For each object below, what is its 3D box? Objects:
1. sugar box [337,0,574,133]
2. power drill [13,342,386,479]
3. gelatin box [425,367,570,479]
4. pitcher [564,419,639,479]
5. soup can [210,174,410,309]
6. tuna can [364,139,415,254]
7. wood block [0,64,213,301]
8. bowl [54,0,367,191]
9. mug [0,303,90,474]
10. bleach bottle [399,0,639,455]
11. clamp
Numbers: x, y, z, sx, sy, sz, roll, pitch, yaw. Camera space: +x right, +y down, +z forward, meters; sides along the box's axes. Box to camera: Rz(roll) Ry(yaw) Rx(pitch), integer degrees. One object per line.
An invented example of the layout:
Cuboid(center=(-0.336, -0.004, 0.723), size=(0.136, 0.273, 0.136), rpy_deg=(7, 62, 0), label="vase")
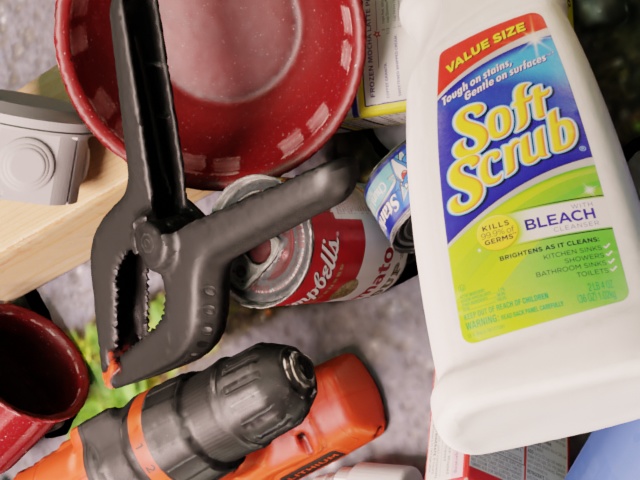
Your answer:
Cuboid(center=(0.048, -0.112, 0.589), size=(0.177, 0.048, 0.093), rpy_deg=(-4, 85, 33), label="sugar box")
Cuboid(center=(-0.042, 0.098, 0.548), size=(0.185, 0.187, 0.057), rpy_deg=(-29, 73, 27), label="power drill")
Cuboid(center=(0.088, 0.089, 0.521), size=(0.030, 0.073, 0.089), rpy_deg=(-27, 45, 44), label="gelatin box")
Cuboid(center=(0.207, 0.052, 0.437), size=(0.145, 0.149, 0.243), rpy_deg=(36, 108, 25), label="pitcher")
Cuboid(center=(-0.004, 0.001, 0.577), size=(0.069, 0.102, 0.068), rpy_deg=(0, 90, 35), label="soup can")
Cuboid(center=(0.066, -0.031, 0.551), size=(0.086, 0.086, 0.034), rpy_deg=(-39, 68, 22), label="tuna can")
Cuboid(center=(-0.165, -0.040, 0.681), size=(0.206, 0.090, 0.091), rpy_deg=(-26, 75, 25), label="wood block")
Cuboid(center=(-0.056, -0.110, 0.569), size=(0.162, 0.055, 0.162), rpy_deg=(1, 110, 2), label="bowl")
Cuboid(center=(-0.216, 0.094, 0.711), size=(0.082, 0.093, 0.117), rpy_deg=(-44, 42, 26), label="mug")
Cuboid(center=(0.077, -0.040, 0.471), size=(0.102, 0.068, 0.251), rpy_deg=(-15, 59, 8), label="bleach bottle")
Cuboid(center=(-0.078, -0.012, 0.538), size=(0.165, 0.036, 0.210), rpy_deg=(49, 129, 23), label="clamp")
